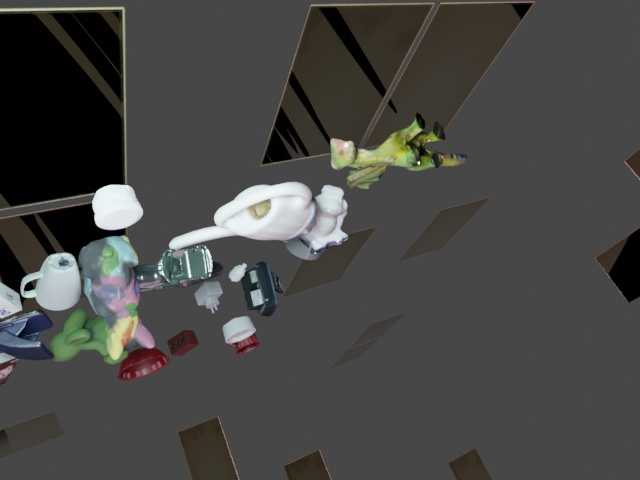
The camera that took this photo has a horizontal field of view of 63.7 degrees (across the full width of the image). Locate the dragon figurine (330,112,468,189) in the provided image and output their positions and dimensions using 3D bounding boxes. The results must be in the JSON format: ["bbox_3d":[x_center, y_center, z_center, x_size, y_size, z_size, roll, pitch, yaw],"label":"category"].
[{"bbox_3d":[0.172,-0.182,1.213,0.240,0.124,0.409,-21,162,34],"label":"dragon figurine"}]

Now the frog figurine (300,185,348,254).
[{"bbox_3d":[0.004,-0.064,1.277,0.138,0.125,0.156,-11,116,-14],"label":"frog figurine"}]

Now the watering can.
[{"bbox_3d":[-0.149,-0.043,1.132,0.344,0.105,0.223,-24,161,29],"label":"watering can"}]
